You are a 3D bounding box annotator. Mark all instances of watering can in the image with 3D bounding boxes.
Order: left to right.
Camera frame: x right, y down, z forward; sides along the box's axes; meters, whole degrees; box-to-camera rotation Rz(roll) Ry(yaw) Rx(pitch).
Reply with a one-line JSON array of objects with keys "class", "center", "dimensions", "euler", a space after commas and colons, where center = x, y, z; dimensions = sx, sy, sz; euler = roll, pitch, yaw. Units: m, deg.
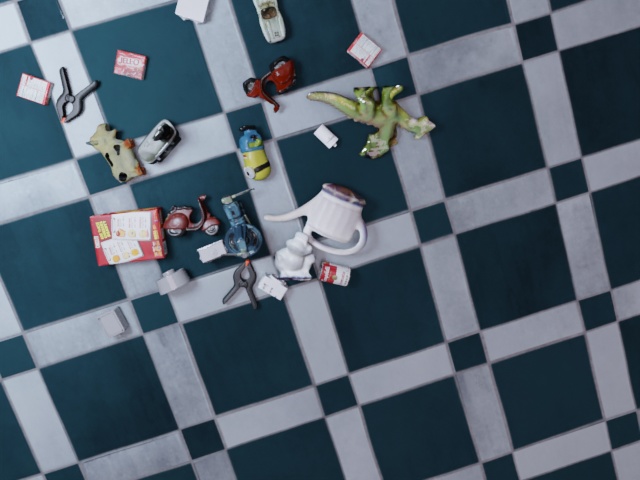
[{"class": "watering can", "center": [0.005, -0.086, 1.700], "dimensions": [0.348, 0.223, 0.105], "euler": [23, 9, 1]}]

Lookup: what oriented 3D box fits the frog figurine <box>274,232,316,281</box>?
[{"class": "frog figurine", "center": [-0.082, 0.050, 1.706], "dimensions": [0.137, 0.159, 0.123], "euler": [4, 4, 11]}]

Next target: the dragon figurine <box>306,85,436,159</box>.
[{"class": "dragon figurine", "center": [0.169, -0.380, 1.671], "dimensions": [0.410, 0.239, 0.124], "euler": [-6, 18, -2]}]
